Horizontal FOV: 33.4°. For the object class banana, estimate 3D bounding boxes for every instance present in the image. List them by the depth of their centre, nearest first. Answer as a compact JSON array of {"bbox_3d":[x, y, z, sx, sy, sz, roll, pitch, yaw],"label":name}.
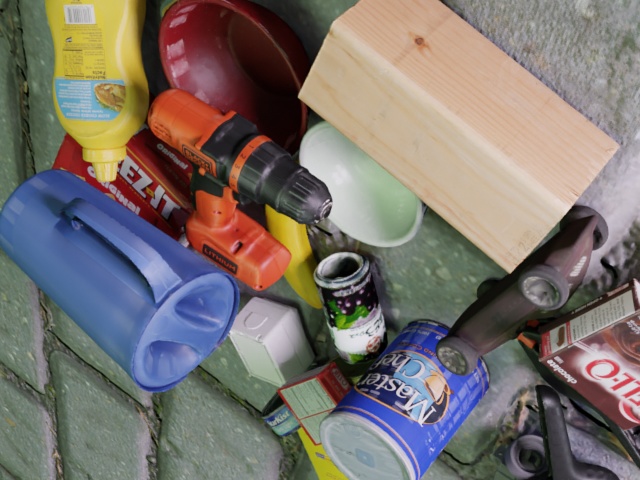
[{"bbox_3d":[-0.021,-0.010,1.028,0.070,0.037,0.198,30,142,24],"label":"banana"}]

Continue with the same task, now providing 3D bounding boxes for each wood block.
[{"bbox_3d":[0.099,-0.087,0.780,0.206,0.090,0.090,41,144,8],"label":"wood block"}]

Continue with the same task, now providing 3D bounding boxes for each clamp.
[{"bbox_3d":[0.240,0.128,0.897,0.172,0.039,0.120,33,138,24],"label":"clamp"},{"bbox_3d":[0.215,0.219,0.964,0.209,0.036,0.165,27,118,-20],"label":"clamp"}]

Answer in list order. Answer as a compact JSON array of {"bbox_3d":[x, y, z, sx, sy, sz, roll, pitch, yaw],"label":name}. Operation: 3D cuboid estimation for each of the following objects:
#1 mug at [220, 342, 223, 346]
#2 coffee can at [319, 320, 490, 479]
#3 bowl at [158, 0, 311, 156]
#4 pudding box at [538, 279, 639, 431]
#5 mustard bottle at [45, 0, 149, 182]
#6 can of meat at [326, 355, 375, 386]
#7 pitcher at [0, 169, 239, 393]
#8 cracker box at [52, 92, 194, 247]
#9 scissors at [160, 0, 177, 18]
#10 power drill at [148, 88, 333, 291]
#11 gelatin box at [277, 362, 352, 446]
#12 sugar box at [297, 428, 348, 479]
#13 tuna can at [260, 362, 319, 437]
[{"bbox_3d":[-0.146,0.070,1.140,0.117,0.093,0.081,-34,56,44],"label":"mug"},{"bbox_3d":[0.080,0.158,1.000,0.103,0.140,0.103,27,141,24],"label":"coffee can"},{"bbox_3d":[-0.061,-0.147,0.915,0.162,0.055,0.162,28,141,24],"label":"bowl"},{"bbox_3d":[0.232,0.088,0.795,0.113,0.039,0.090,39,126,-24],"label":"pudding box"},{"bbox_3d":[-0.205,-0.150,0.996,0.096,0.058,0.192,5,105,23],"label":"mustard bottle"},{"bbox_3d":[0.052,0.162,1.109,0.102,0.057,0.084,-14,112,51],"label":"can of meat"},{"bbox_3d":[-0.206,0.023,1.039,0.243,0.144,0.149,34,111,28],"label":"pitcher"},{"bbox_3d":[-0.201,-0.056,1.138,0.164,0.072,0.214,44,145,1],"label":"cracker box"},{"bbox_3d":[-0.099,-0.244,0.893,0.096,0.016,0.202,48,145,-3],"label":"scissors"},{"bbox_3d":[-0.065,-0.033,0.944,0.185,0.057,0.188,35,153,20],"label":"power drill"},{"bbox_3d":[0.005,0.168,1.090,0.073,0.030,0.089,55,144,-3],"label":"gelatin box"},{"bbox_3d":[0.040,0.269,1.229,0.093,0.048,0.176,14,136,38],"label":"sugar box"},{"bbox_3d":[-0.024,0.176,1.175,0.034,0.086,0.086,47,145,-6],"label":"tuna can"}]
